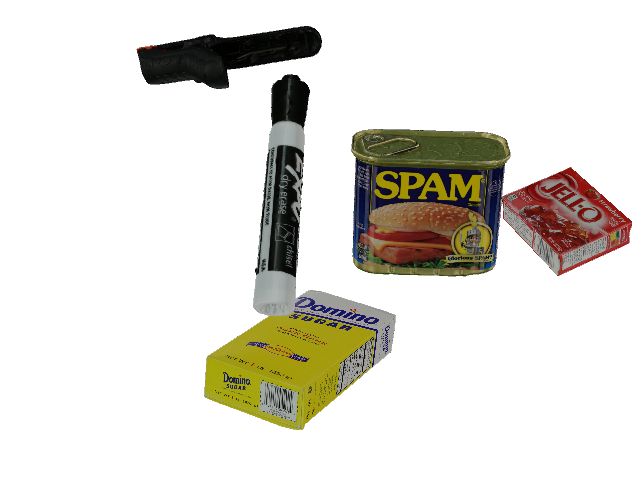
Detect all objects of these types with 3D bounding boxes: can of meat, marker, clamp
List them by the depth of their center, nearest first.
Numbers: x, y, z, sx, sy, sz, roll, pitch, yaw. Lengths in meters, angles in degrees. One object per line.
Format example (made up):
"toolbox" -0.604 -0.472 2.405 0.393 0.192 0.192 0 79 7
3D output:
"marker" -0.018 -0.024 0.501 0.020 0.121 0.020 3 -23 1
"can of meat" 0.070 -0.025 0.707 0.102 0.084 0.057 2 25 2
"clamp" -0.084 -0.153 0.884 0.120 0.039 0.172 -18 21 -36

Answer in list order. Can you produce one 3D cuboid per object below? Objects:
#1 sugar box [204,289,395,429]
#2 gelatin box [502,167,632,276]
"sugar box" -0.013 0.097 0.918 0.093 0.048 0.176 16 26 24
"gelatin box" 0.209 -0.019 0.914 0.073 0.030 0.089 -23 45 -13
